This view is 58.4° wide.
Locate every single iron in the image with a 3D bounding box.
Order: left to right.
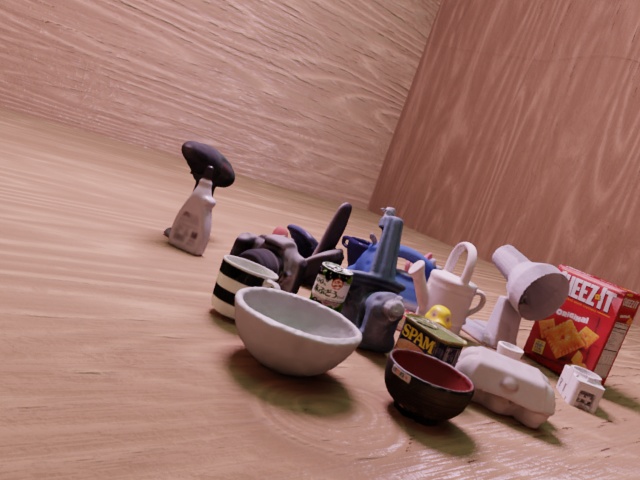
[{"bbox_3d":[0.192,0.080,1.291,0.259,0.141,0.118,16,9,-20],"label":"iron"}]

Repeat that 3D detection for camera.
[{"bbox_3d":[-0.109,0.035,1.038,0.142,0.101,0.137,23,9,21],"label":"camera"}]

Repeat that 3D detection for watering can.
[{"bbox_3d":[0.267,0.095,1.184,0.173,0.194,0.100,14,10,-34],"label":"watering can"}]

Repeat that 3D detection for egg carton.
[{"bbox_3d":[0.270,0.214,0.848,0.150,0.069,0.107,21,8,11],"label":"egg carton"}]

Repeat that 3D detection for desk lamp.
[{"bbox_3d":[0.407,0.127,1.229,0.118,0.213,0.202,15,9,-26],"label":"desk lamp"}]

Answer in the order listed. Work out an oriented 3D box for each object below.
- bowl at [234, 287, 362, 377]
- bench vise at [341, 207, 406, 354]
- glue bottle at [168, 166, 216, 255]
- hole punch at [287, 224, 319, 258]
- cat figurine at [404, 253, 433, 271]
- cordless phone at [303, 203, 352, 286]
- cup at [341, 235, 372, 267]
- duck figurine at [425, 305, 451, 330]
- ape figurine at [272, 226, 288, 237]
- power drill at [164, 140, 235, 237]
[{"bbox_3d":[-0.037,0.123,0.719,0.167,0.075,0.167,19,8,-3],"label":"bowl"},{"bbox_3d":[0.109,0.063,0.942,0.122,0.220,0.206,14,10,-33],"label":"bench vise"},{"bbox_3d":[-0.238,-0.062,1.121,0.078,0.173,0.037,22,9,20],"label":"glue bottle"},{"bbox_3d":[-0.031,0.019,1.356,0.101,0.091,0.108,12,11,-41],"label":"hole punch"},{"bbox_3d":[0.254,0.083,1.499,0.128,0.118,0.067,11,12,-46],"label":"cat figurine"},{"bbox_3d":[0.011,0.004,1.218,0.094,0.185,0.148,21,8,10],"label":"cordless phone"},{"bbox_3d":[0.091,0.045,1.454,0.117,0.095,0.092,25,10,33],"label":"cup"},{"bbox_3d":[0.203,0.156,1.016,0.077,0.086,0.105,20,8,6],"label":"duck figurine"},{"bbox_3d":[-0.092,0.016,1.232,0.077,0.092,0.076,23,9,23],"label":"ape figurine"},{"bbox_3d":[-0.254,-0.100,1.207,0.075,0.208,0.230,21,8,9],"label":"power drill"}]
